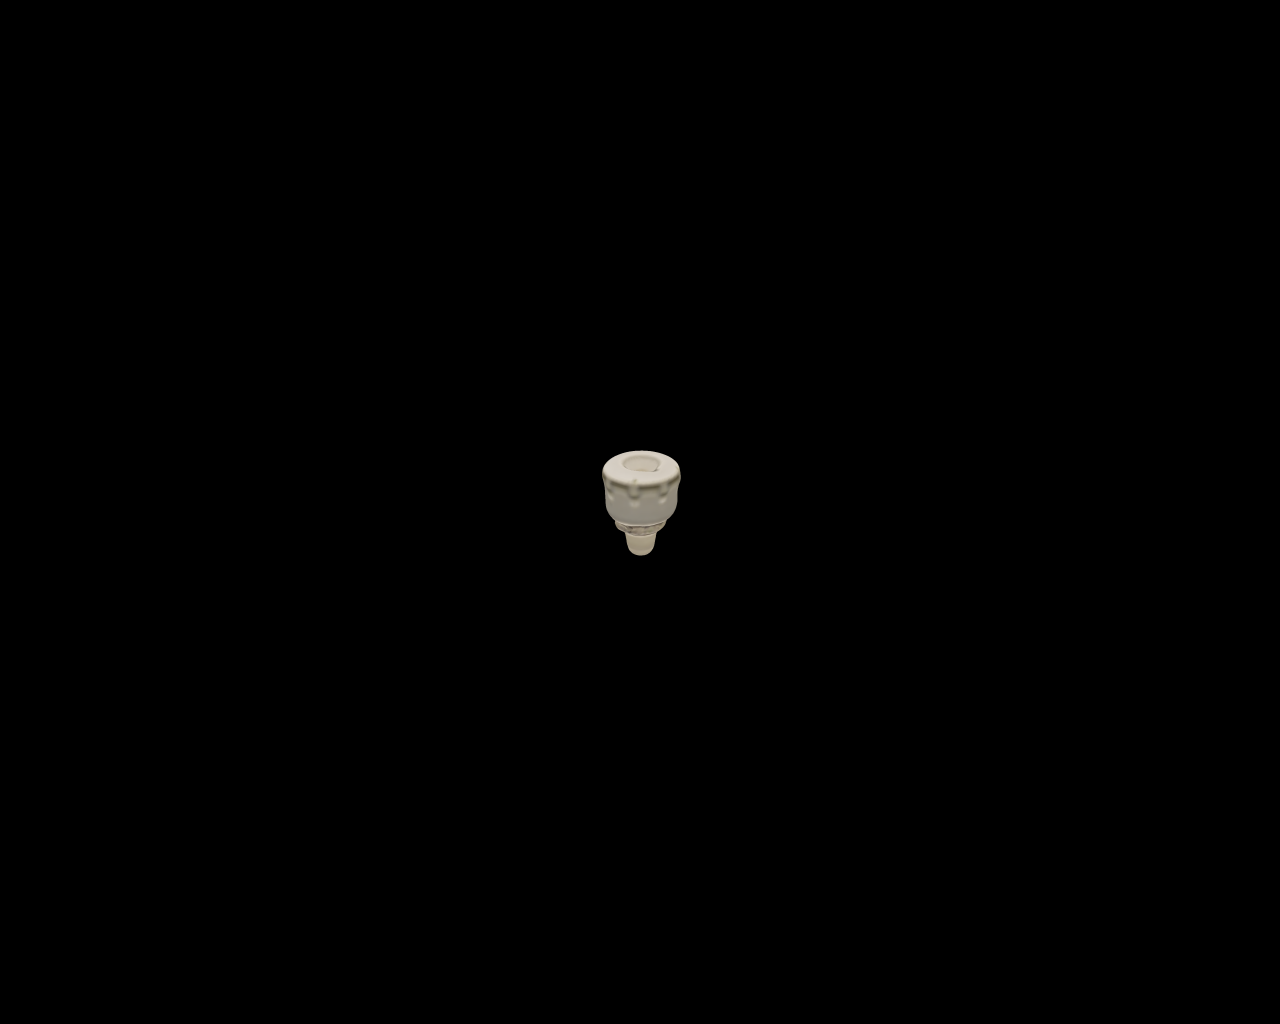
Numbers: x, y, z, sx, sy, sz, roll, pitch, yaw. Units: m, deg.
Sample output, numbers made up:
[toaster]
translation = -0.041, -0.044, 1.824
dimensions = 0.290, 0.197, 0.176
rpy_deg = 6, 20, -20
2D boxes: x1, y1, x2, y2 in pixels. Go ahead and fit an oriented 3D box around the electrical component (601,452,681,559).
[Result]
[electrical component]
translation = 0.001, -0.003, 0.650
dimensions = 0.048, 0.062, 0.048
rpy_deg = 0, 26, 0
